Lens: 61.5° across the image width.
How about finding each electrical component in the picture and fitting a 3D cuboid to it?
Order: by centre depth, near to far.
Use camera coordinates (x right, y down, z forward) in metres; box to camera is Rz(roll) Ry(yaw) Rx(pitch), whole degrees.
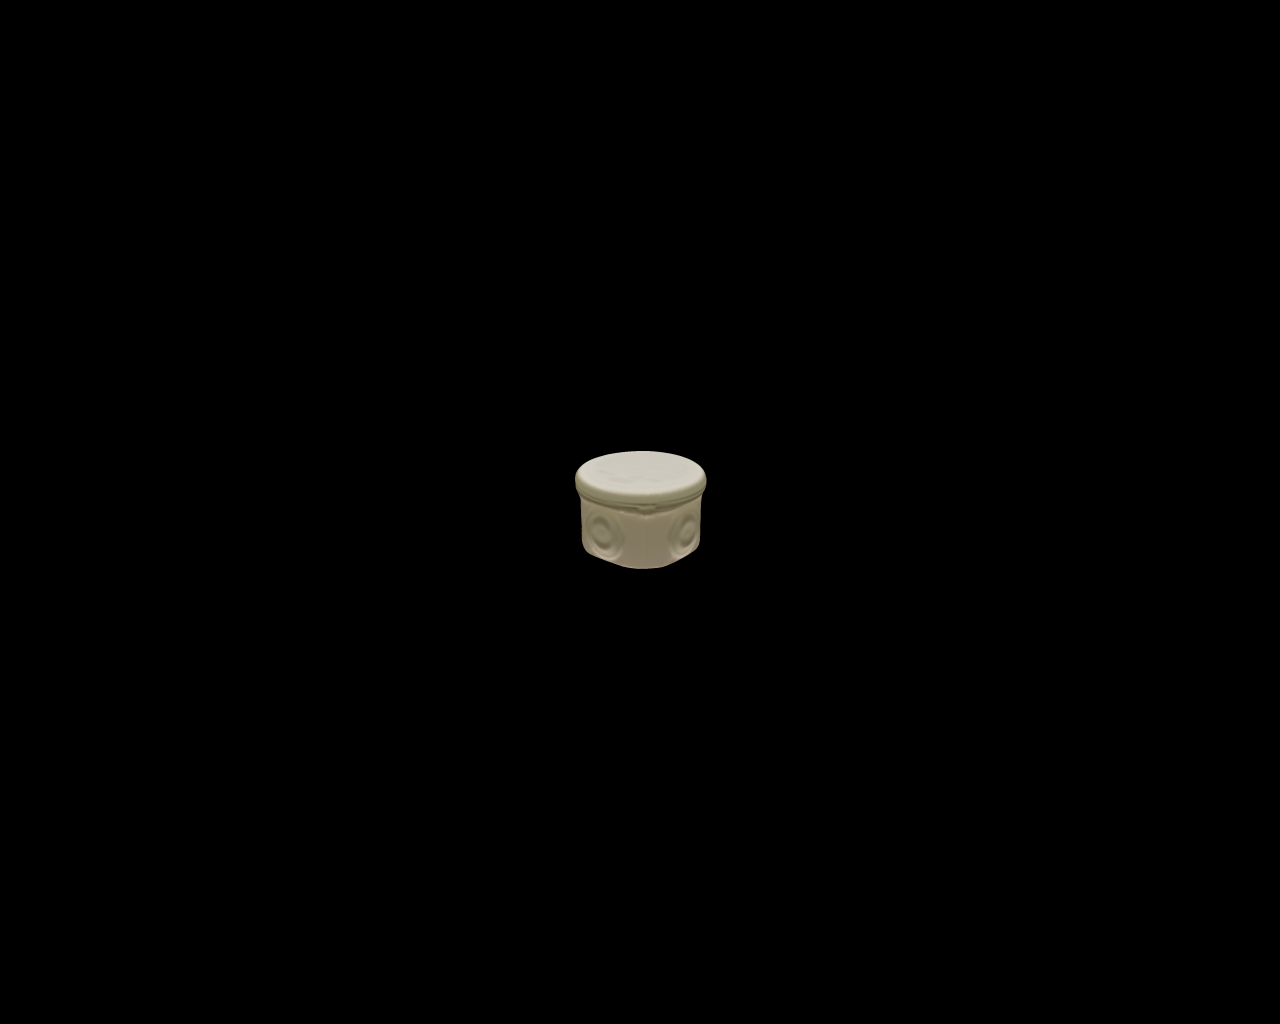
[{"bbox_3d":[0.001,-0.003,0.650,0.080,0.050,0.080,0,22,0],"label":"electrical component"}]
